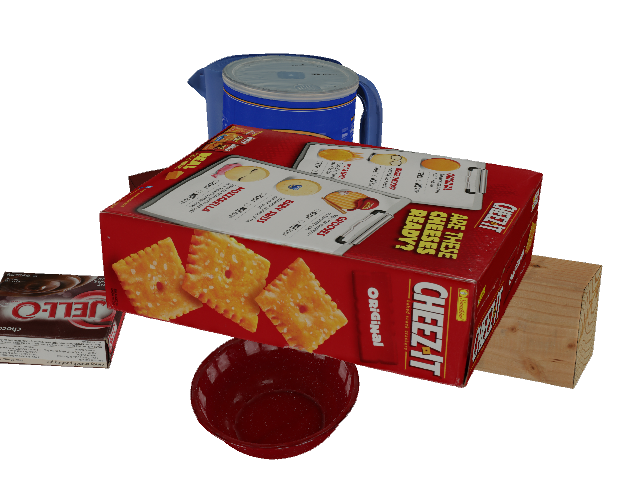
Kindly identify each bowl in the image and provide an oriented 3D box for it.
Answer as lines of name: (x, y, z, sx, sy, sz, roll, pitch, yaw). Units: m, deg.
bowl: (-0.041, 0.157, 1.026, 0.162, 0.055, 0.162, -4, 37, 3)

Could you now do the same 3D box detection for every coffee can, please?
coffee can: (-0.026, -0.062, 0.825, 0.103, 0.140, 0.103, 3, 24, -2)

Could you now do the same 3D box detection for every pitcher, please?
pitcher: (-0.035, -0.058, 1.040, 0.144, 0.243, 0.149, -13, 22, -33)

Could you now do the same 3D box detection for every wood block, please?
wood block: (0.138, 0.058, 0.963, 0.206, 0.090, 0.090, 9, 17, 23)

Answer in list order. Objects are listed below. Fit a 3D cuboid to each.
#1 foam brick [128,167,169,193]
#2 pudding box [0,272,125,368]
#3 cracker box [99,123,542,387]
foam brick: (-0.168, -0.047, 1.185, 0.078, 0.053, 0.051, -14, 29, -16)
pudding box: (-0.230, 0.068, 0.928, 0.113, 0.039, 0.090, 1, 32, 1)
cracker box: (0.006, 0.000, 0.625, 0.214, 0.072, 0.164, 11, 27, 20)
